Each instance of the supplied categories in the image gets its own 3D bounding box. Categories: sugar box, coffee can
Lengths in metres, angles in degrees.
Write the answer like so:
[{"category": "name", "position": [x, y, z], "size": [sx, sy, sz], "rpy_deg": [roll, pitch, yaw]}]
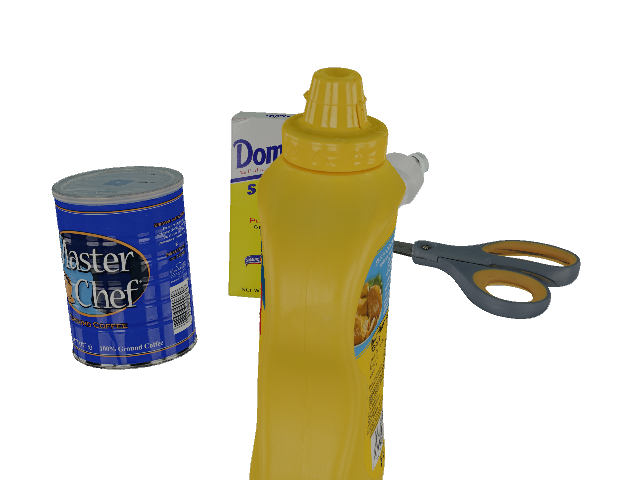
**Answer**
[{"category": "sugar box", "position": [-0.039, -0.032, 1.024], "size": [0.093, 0.176, 0.048], "rpy_deg": [3, 16, 8]}, {"category": "coffee can", "position": [-0.156, 0.019, 0.859], "size": [0.103, 0.140, 0.103], "rpy_deg": [-3, 16, 1]}]

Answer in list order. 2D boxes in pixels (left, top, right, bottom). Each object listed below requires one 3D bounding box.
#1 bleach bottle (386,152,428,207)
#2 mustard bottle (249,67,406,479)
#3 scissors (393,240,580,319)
[{"category": "bleach bottle", "position": [0.034, -0.052, 1.314], "size": [0.250, 0.068, 0.103], "rpy_deg": [-30, 44, -34]}, {"category": "mustard bottle", "position": [0.003, 0.024, 0.438], "size": [0.058, 0.192, 0.096], "rpy_deg": [8, 25, 10]}, {"category": "scissors", "position": [0.080, 0.019, 0.752], "size": [0.202, 0.016, 0.096], "rpy_deg": [4, 30, 11]}]
